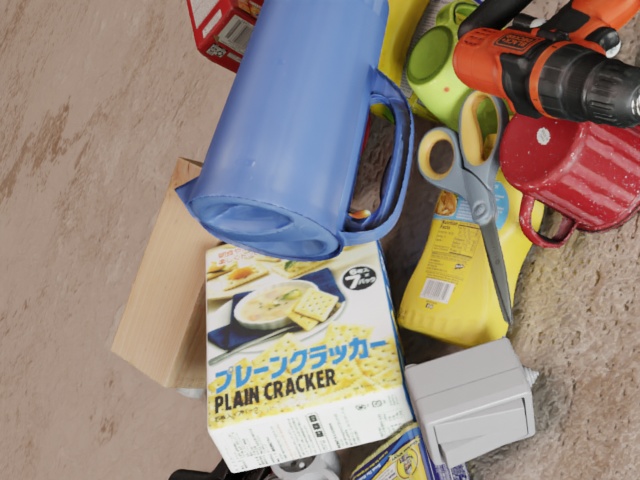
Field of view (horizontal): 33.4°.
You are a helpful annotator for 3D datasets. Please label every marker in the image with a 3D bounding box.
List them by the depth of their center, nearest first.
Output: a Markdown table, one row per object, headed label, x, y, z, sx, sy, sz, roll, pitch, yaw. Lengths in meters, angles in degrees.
| label | x | y | z | sx | sy | sz | roll | pitch | yaw |
| --- | --- | --- | --- | --- | --- | --- | --- | --- | --- |
| marker | 0.202 | -0.173 | 0.892 | 0.121 | 0.020 | 0.020 | 33 | 99 | 55 |

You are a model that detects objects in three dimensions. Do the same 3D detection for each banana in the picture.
| label | x | y | z | sx | sy | sz | roll | pitch | yaw |
| --- | --- | --- | --- | --- | --- | --- | --- | --- | --- |
| banana | 0.078 | -0.190 | 0.974 | 0.070 | 0.037 | 0.198 | 6 | 75 | 39 |

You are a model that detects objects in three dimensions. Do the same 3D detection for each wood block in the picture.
| label | x | y | z | sx | sy | sz | roll | pitch | yaw |
| --- | --- | --- | --- | --- | --- | --- | --- | --- | --- |
| wood block | -0.116 | 0.035 | 1.053 | 0.091 | 0.090 | 0.206 | 26 | 99 | 37 |

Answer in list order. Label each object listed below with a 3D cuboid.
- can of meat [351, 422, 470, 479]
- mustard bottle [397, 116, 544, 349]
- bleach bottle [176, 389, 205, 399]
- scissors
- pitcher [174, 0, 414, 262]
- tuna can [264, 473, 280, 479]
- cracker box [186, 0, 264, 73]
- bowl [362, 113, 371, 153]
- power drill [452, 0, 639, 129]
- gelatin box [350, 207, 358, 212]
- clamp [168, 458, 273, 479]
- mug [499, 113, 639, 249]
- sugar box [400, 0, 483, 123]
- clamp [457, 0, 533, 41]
| label | x | y | z | sx | sy | sz | roll | pitch | yaw |
| --- | --- | --- | --- | --- | --- | --- | --- | --- | --- |
| can of meat | 0.072 | 0.202 | 0.826 | 0.102 | 0.057 | 0.084 | -45 | 39 | 30 |
| mustard bottle | 0.131 | -0.009 | 0.862 | 0.096 | 0.058 | 0.191 | 12 | 82 | 54 |
| bleach bottle | -0.093 | 0.050 | 1.131 | 0.103 | 0.068 | 0.251 | 24 | 94 | 54 |
| scissors | 0.112 | -0.023 | 0.829 | 0.096 | 0.016 | 0.201 | -17 | 60 | 44 |
| pitcher | -0.008 | -0.110 | 0.905 | 0.145 | 0.149 | 0.242 | -13 | 57 | 55 |
| tuna can | -0.031 | 0.254 | 0.956 | 0.086 | 0.033 | 0.086 | -30 | 49 | 42 |
| cracker box | -0.069 | -0.256 | 1.176 | 0.072 | 0.164 | 0.214 | -44 | 41 | 27 |
| bowl | 0.005 | -0.130 | 1.064 | 0.162 | 0.055 | 0.162 | 51 | 151 | 43 |
| power drill | 0.210 | -0.148 | 0.749 | 0.187 | 0.057 | 0.185 | -33 | 33 | -17 |
| gelatin box | -0.007 | 0.001 | 1.029 | 0.089 | 0.073 | 0.030 | -60 | 36 | 10 |
| clamp | -0.097 | 0.246 | 1.048 | 0.172 | 0.039 | 0.120 | -44 | 46 | 24 |
| mug | 0.183 | -0.050 | 0.793 | 0.093 | 0.081 | 0.117 | 31 | 97 | 55 |
| sugar box | 0.115 | -0.204 | 1.004 | 0.176 | 0.048 | 0.093 | -62 | 33 | 3 |
| clamp | 0.189 | -0.231 | 0.858 | 0.210 | 0.036 | 0.164 | -20 | 38 | 20 |
